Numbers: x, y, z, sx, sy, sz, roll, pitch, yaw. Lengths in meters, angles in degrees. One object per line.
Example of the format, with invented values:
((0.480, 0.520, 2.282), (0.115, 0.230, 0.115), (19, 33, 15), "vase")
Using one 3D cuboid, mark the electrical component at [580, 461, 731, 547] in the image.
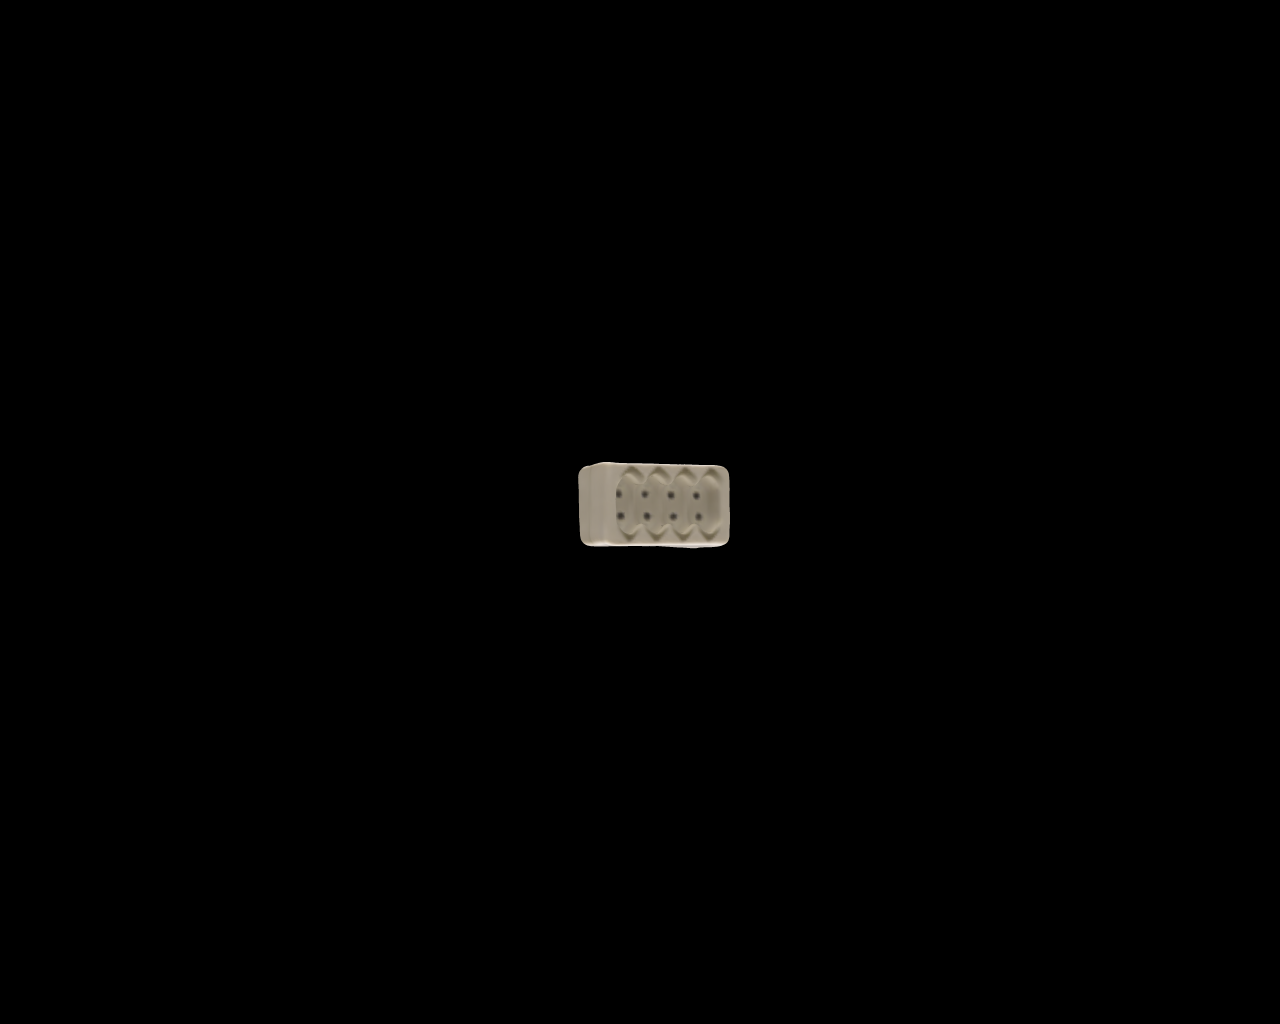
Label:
((0.001, -0.003, 0.650), (0.083, 0.047, 0.075), (2, -3, -27), "electrical component")
